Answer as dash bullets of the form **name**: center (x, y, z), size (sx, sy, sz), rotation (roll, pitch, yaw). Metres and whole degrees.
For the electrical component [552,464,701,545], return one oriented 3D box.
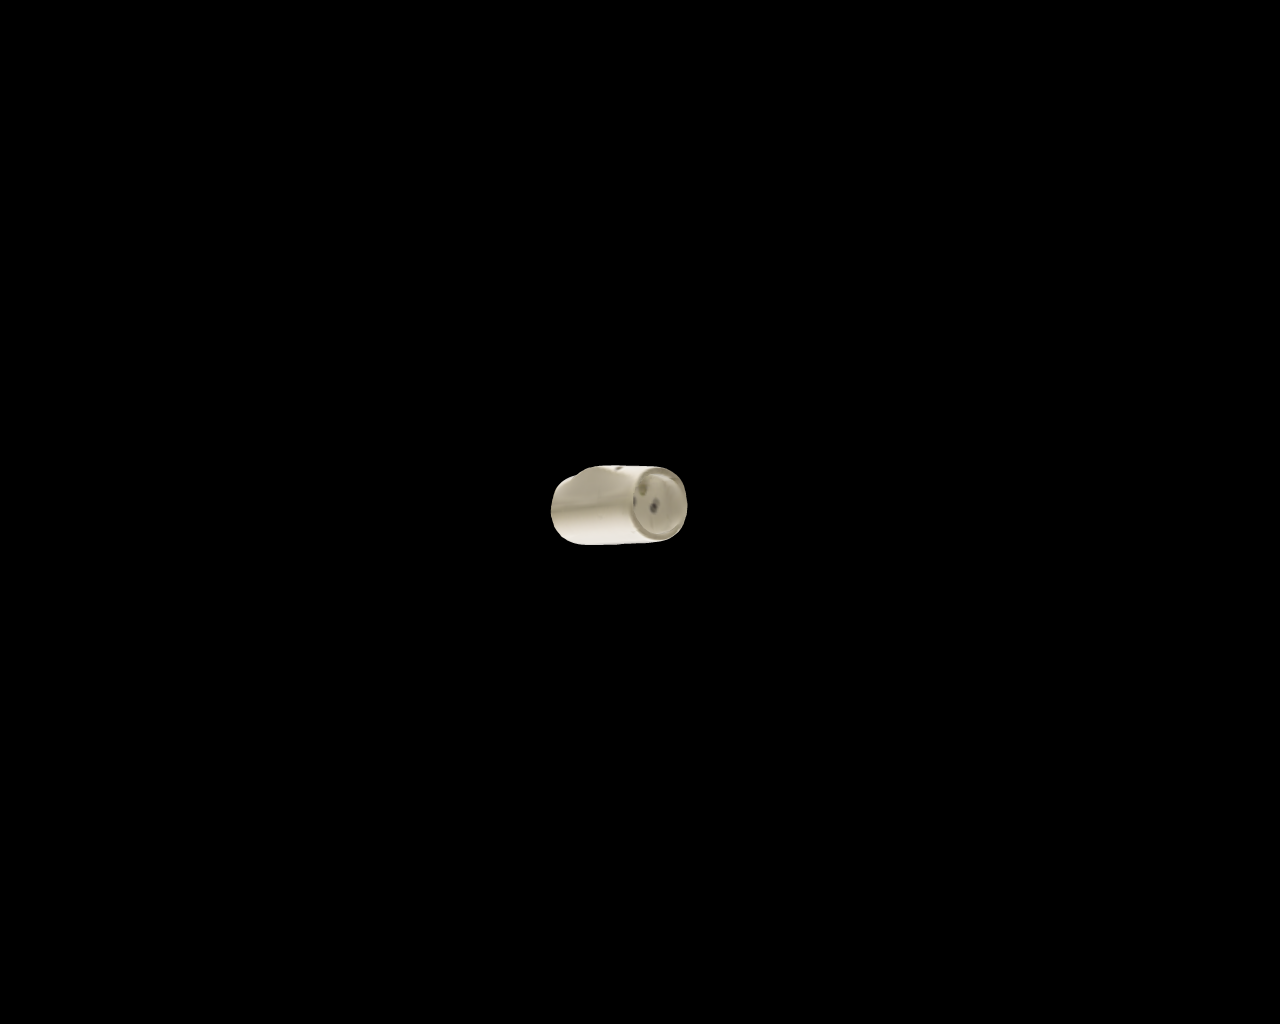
- **electrical component**: center (0.001, -0.003, 0.650), size (0.079, 0.043, 0.077), rotation (4, -6, -39)
